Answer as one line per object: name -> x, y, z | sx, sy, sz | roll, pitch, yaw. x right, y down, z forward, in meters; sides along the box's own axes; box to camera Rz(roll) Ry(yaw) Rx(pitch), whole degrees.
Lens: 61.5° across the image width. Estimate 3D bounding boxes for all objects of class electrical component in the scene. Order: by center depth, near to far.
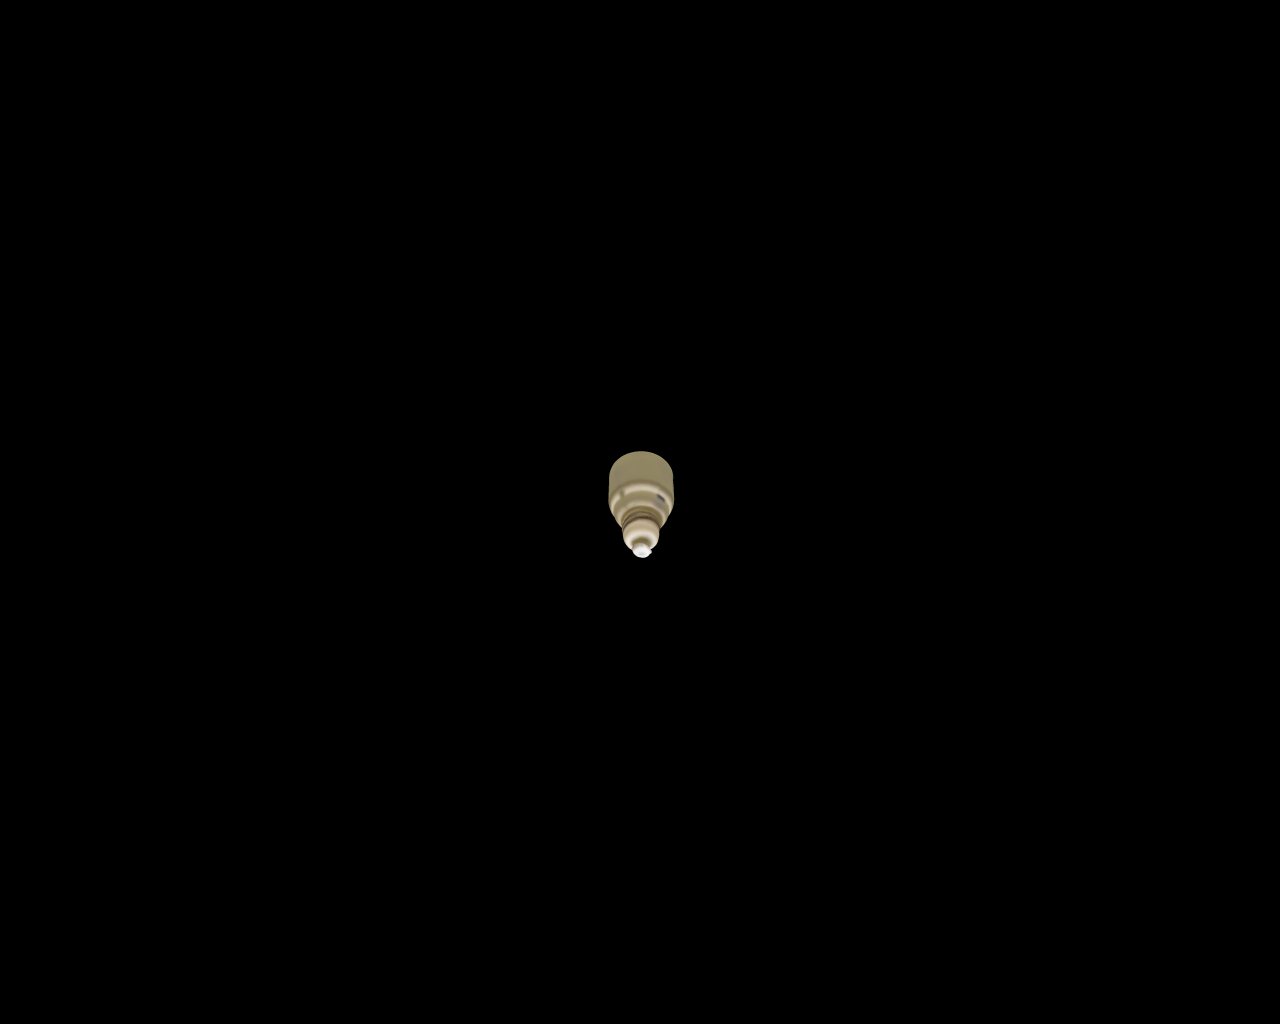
electrical component -> 0.001, -0.003, 0.650 | 0.040, 0.040, 0.078 | 0, 44, 0
